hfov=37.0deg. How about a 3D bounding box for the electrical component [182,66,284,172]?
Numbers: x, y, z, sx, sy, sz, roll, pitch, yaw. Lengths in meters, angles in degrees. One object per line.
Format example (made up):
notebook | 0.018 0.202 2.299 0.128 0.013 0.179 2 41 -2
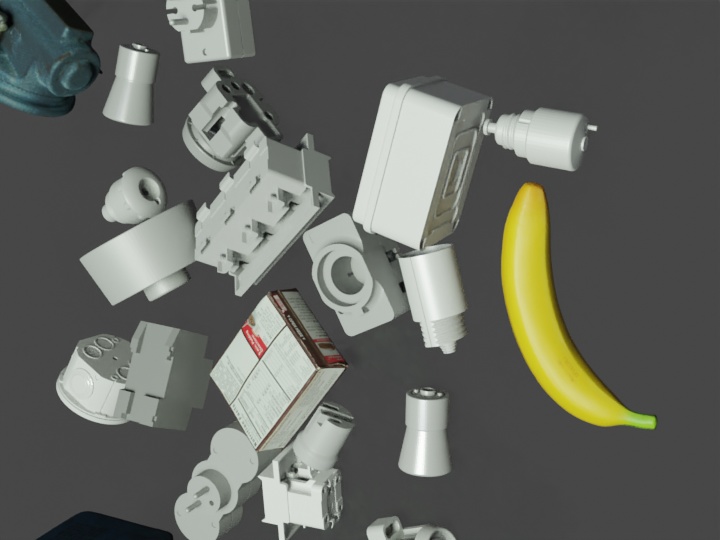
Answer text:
electrical component | -0.108 -0.117 0.877 0.057 0.058 0.078 -43 80 29

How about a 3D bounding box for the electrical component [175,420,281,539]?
electrical component | -0.130 0.195 0.966 0.052 0.074 0.138 40 120 16

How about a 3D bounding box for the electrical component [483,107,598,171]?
electrical component | 0.125 -0.094 0.755 0.078 0.040 0.040 14 110 27

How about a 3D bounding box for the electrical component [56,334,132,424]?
electrical component | -0.237 0.101 1.002 0.080 0.080 0.051 37 114 17

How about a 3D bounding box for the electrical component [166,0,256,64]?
electrical component | -0.127 -0.207 0.852 0.047 0.076 0.083 1 104 31

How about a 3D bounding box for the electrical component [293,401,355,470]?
electrical component | -0.030 0.140 0.913 0.040 0.040 0.046 37 114 17

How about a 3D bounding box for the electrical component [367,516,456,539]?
electrical component | 0.047 0.240 0.884 0.057 0.058 0.078 -18 94 36

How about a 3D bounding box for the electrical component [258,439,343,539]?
electrical component | -0.050 0.194 0.935 0.064 0.042 0.081 6 112 25

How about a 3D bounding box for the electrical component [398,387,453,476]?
electrical component | 0.054 0.127 0.859 0.044 0.044 0.065 7 102 29

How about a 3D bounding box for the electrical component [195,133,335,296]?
electrical component | -0.081 -0.047 0.861 0.121 0.063 0.078 -45 38 38

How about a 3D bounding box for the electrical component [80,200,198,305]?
electrical component | -0.177 -0.009 0.921 0.108 0.108 0.060 -25 96 33

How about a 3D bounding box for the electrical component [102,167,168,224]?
electrical component | -0.206 -0.061 0.960 0.062 0.048 0.048 -23 91 40

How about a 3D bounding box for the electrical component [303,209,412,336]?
electrical component | 0.000 0.000 0.846 0.050 0.056 0.089 -24 90 33

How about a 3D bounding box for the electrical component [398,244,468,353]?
electrical component | 0.060 0.024 0.824 0.043 0.043 0.081 -9 98 32

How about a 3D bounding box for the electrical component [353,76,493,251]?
electrical component | 0.045 -0.080 0.784 0.057 0.078 0.113 23 114 20

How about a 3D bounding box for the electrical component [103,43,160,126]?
electrical component | -0.194 -0.162 0.927 0.044 0.044 0.065 22 109 24
